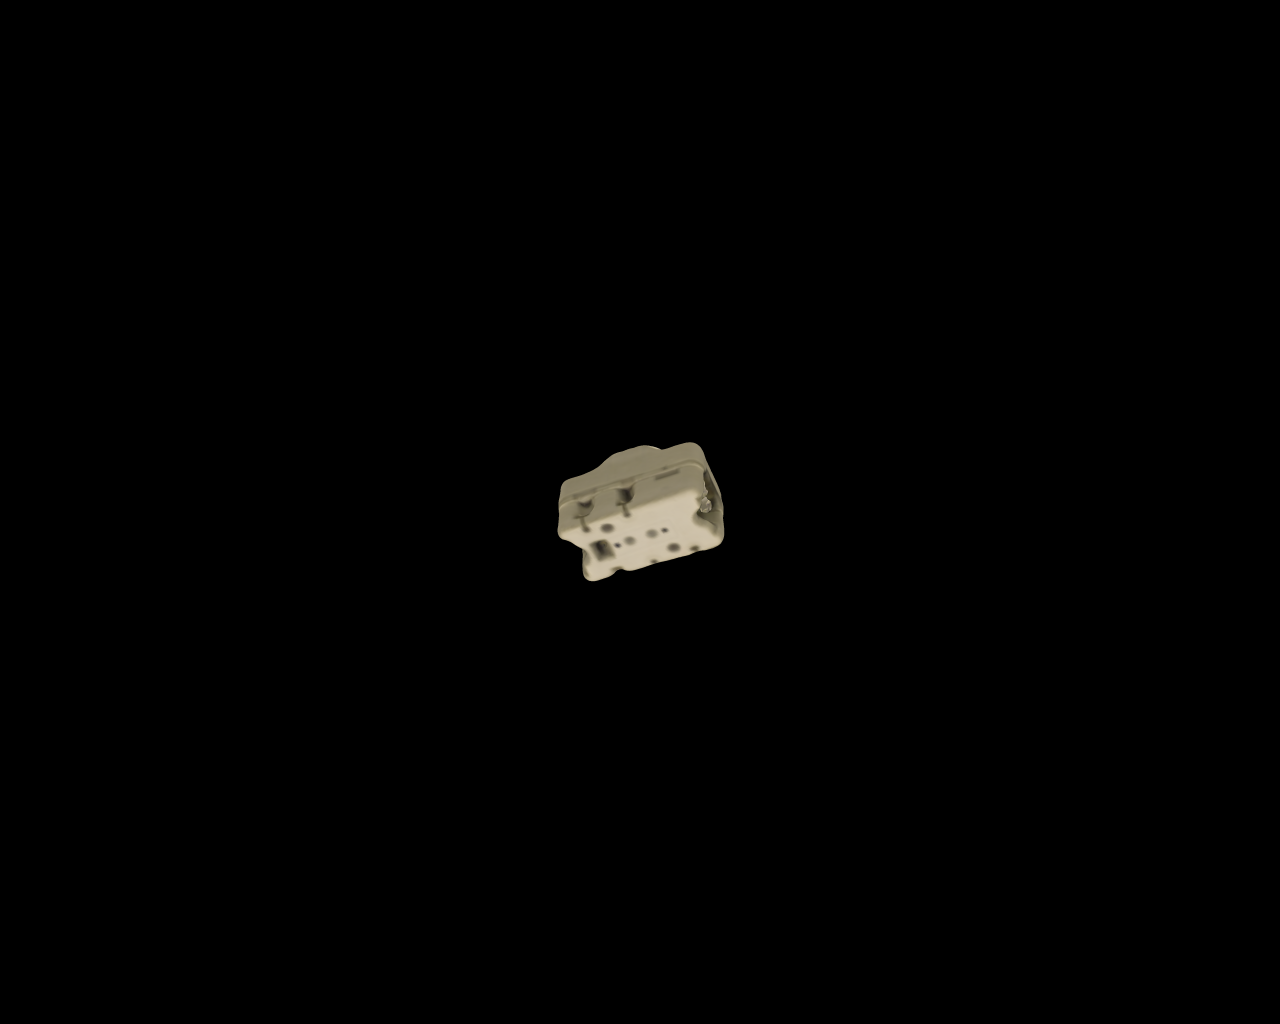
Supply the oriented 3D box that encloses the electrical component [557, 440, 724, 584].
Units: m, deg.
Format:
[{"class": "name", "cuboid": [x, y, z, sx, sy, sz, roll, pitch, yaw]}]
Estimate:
[{"class": "electrical component", "cuboid": [0.001, -0.003, 0.650, 0.089, 0.050, 0.056, -17, 39, 14]}]
